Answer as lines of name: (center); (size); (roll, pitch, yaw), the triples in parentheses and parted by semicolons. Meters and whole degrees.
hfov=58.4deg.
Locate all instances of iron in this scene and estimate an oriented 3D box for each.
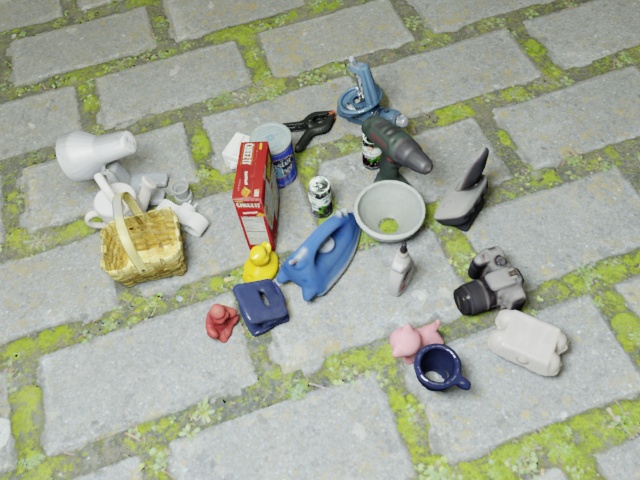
iron: (0.012, 0.005, 1.287); (0.118, 0.141, 0.259); (31, 66, 21)

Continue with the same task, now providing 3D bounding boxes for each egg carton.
egg carton: (0.423, 0.210, 1.171); (0.150, 0.069, 0.107); (22, 63, 17)

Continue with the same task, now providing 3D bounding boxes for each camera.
camera: (0.354, 0.095, 1.228); (0.137, 0.101, 0.143); (-18, 59, -7)

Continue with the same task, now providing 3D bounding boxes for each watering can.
watering can: (-0.472, -0.092, 1.353); (0.100, 0.194, 0.173); (30, 65, 21)

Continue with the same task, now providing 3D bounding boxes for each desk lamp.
desk lamp: (-0.503, -0.182, 1.399); (0.203, 0.214, 0.118); (-3, 58, 3)

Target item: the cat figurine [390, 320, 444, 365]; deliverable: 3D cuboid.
cat figurine: (0.193, 0.200, 1.166); (0.128, 0.118, 0.067); (-24, 60, -10)

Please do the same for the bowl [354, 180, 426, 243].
bowl: (0.163, -0.055, 1.351); (0.167, 0.075, 0.167); (-2, 58, 3)

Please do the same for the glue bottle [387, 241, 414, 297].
glue bottle: (0.175, 0.053, 1.226); (0.037, 0.173, 0.078); (24, 63, 18)

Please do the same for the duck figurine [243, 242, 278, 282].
duck figurine: (-0.140, 0.051, 1.303); (0.077, 0.086, 0.105); (24, 63, 18)

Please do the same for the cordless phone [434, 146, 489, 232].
cordless phone: (0.332, -0.121, 1.313); (0.094, 0.185, 0.148); (24, 63, 18)

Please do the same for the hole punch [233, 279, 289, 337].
hole punch: (-0.127, 0.136, 1.246); (0.101, 0.091, 0.108); (-25, 60, -11)

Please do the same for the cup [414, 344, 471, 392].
cup: (0.241, 0.269, 1.134); (0.117, 0.095, 0.092); (30, 65, 21)

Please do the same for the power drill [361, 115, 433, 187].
power drill: (0.181, -0.182, 1.348); (0.076, 0.209, 0.229); (-31, 61, -14)

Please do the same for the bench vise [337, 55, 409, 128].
bench vise: (0.137, -0.365, 1.458); (0.207, 0.220, 0.121); (15, 61, 14)

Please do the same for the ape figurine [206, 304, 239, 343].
ape figurine: (-0.216, 0.168, 1.233); (0.078, 0.092, 0.076); (-26, 60, -11)
